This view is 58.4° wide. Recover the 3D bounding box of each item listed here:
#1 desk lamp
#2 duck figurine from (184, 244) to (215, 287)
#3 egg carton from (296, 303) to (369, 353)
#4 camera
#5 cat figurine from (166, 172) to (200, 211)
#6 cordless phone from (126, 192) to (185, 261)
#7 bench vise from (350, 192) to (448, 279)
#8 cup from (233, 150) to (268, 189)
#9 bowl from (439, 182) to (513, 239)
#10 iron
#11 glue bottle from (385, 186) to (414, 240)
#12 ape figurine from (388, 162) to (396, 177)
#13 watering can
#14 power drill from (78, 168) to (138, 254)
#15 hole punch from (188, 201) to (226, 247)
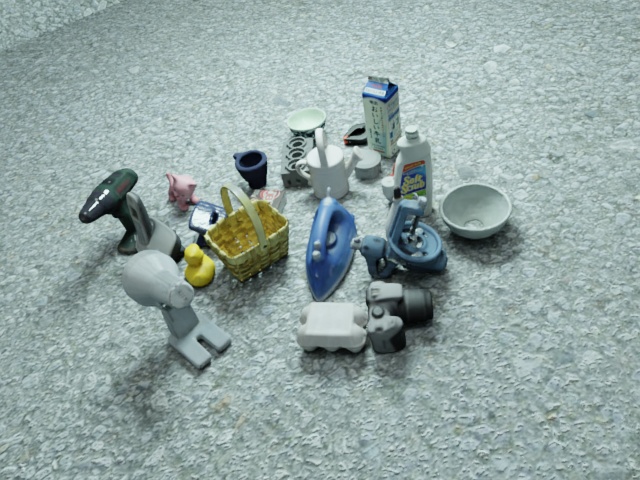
[{"bbox_3d":[-0.308,0.138,1.229,0.202,0.214,0.118,29,59,34],"label":"desk lamp"},{"bbox_3d":[-0.302,0.055,1.398,0.077,0.086,0.104,-16,45,-2],"label":"duck figurine"},{"bbox_3d":[0.027,0.185,1.208,0.150,0.069,0.107,-2,46,12],"label":"egg carton"},{"bbox_3d":[0.166,0.147,1.191,0.136,0.101,0.143,-5,46,8],"label":"camera"},{"bbox_3d":[-0.387,-0.149,1.594,0.067,0.118,0.127,-38,50,-23],"label":"cat figurine"},{"bbox_3d":[-0.423,-0.027,1.436,0.147,0.185,0.094,27,57,33],"label":"cordless phone"},{"bbox_3d":[0.171,0.000,1.248,0.207,0.220,0.121,-13,45,0],"label":"bench vise"},{"bbox_3d":[-0.194,-0.195,1.610,0.117,0.095,0.092,25,56,32],"label":"cup"},{"bbox_3d":[0.368,-0.057,1.360,0.167,0.075,0.167,-6,45,7],"label":"bowl"},{"bbox_3d":[0.012,0.005,1.335,0.118,0.142,0.258,1,47,14],"label":"iron"},{"bbox_3d":[0.187,-0.058,1.334,0.078,0.173,0.037,-18,45,-4],"label":"glue bottle"},{"bbox_3d":[0.212,-0.168,1.492,0.077,0.092,0.076,-1,46,12],"label":"ape figurine"},{"bbox_3d":[0.023,-0.208,1.503,0.173,0.194,0.100,-21,45,-7],"label":"watering can"},{"bbox_3d":[-0.519,-0.066,1.480,0.075,0.209,0.229,0,47,13],"label":"power drill"},{"bbox_3d":[-0.276,-0.045,1.486,0.101,0.091,0.108,-1,46,12],"label":"hole punch"}]
